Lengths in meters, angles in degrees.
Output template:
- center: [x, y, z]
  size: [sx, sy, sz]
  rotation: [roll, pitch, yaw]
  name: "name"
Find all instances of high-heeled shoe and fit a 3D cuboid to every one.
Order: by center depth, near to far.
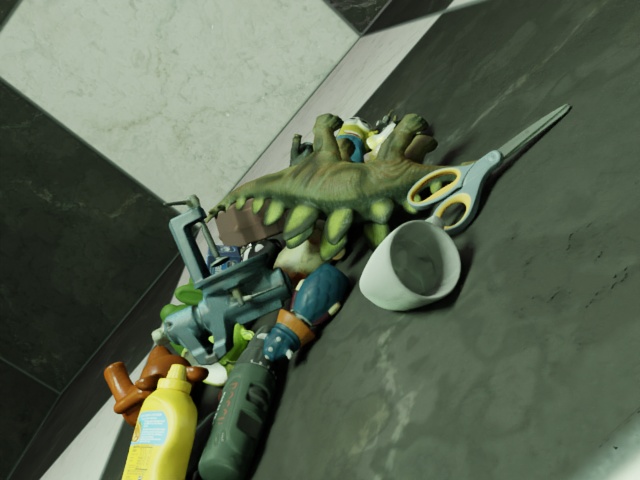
- center: [-0.096, 0.014, 1.023]
  size: [0.145, 0.086, 0.249]
  rotation: [-58, 6, 28]
  name: "high-heeled shoe"

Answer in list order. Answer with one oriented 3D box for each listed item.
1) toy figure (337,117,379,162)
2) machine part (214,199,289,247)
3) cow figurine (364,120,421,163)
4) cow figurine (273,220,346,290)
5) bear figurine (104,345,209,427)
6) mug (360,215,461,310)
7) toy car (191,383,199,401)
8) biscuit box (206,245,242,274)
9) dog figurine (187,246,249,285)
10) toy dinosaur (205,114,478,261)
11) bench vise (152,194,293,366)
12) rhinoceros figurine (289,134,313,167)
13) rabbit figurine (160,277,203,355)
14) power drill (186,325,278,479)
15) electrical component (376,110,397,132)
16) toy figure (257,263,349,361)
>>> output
- center: [0.060, -0.192, 1.137]
  size: [0.089, 0.082, 0.180]
  rotation: [-44, 20, 43]
  name: "toy figure"
- center: [-0.095, -0.051, 1.064]
  size: [0.201, 0.087, 0.201]
  rotation: [-20, 1, -26]
  name: "machine part"
- center: [0.125, -0.137, 0.867]
  size: [0.098, 0.068, 0.167]
  rotation: [-35, 22, 28]
  name: "cow figurine"
- center: [-0.002, -0.003, 0.885]
  size: [0.195, 0.085, 0.127]
  rotation: [-52, 17, 11]
  name: "cow figurine"
- center: [-0.257, 0.212, 0.836]
  size: [0.132, 0.120, 0.195]
  rotation: [64, 143, 29]
  name: "bear figurine"
- center: [0.089, 0.025, 0.574]
  size: [0.109, 0.081, 0.107]
  rotation: [-65, 11, -28]
  name: "mug"
- center: [-0.248, 0.283, 0.970]
  size: [0.089, 0.053, 0.202]
  rotation: [-36, 25, 30]
  name: "toy car"
- center: [-0.183, 0.109, 0.980]
  size: [0.059, 0.063, 0.202]
  rotation: [-122, 38, -68]
  name: "biscuit box"
- center: [-0.192, 0.085, 1.213]
  size: [0.172, 0.121, 0.190]
  rotation: [-35, 8, 35]
  name: "dog figurine"
- center: [0.011, -0.076, 0.778]
  size: [0.472, 0.105, 0.198]
  rotation: [3, 68, 40]
  name: "toy dinosaur"
- center: [-0.168, 0.054, 0.805]
  size: [0.224, 0.240, 0.129]
  rotation: [-24, -1, 12]
  name: "bench vise"
- center: [-0.028, -0.166, 1.145]
  size: [0.190, 0.073, 0.112]
  rotation: [-97, 14, -81]
  name: "rhinoceros figurine"
- center: [-0.224, 0.143, 1.087]
  size: [0.170, 0.159, 0.121]
  rotation: [-29, 12, 17]
  name: "rabbit figurine"
- center: [-0.138, 0.243, 0.732]
  size: [0.207, 0.086, 0.232]
  rotation: [-35, 23, 23]
  name: "power drill"
- center: [0.129, -0.204, 1.034]
  size: [0.078, 0.045, 0.102]
  rotation: [-44, 17, 20]
  name: "electrical component"
- center: [-0.020, 0.103, 0.733]
  size: [0.154, 0.057, 0.064]
  rotation: [-51, 38, -14]
  name: "toy figure"
